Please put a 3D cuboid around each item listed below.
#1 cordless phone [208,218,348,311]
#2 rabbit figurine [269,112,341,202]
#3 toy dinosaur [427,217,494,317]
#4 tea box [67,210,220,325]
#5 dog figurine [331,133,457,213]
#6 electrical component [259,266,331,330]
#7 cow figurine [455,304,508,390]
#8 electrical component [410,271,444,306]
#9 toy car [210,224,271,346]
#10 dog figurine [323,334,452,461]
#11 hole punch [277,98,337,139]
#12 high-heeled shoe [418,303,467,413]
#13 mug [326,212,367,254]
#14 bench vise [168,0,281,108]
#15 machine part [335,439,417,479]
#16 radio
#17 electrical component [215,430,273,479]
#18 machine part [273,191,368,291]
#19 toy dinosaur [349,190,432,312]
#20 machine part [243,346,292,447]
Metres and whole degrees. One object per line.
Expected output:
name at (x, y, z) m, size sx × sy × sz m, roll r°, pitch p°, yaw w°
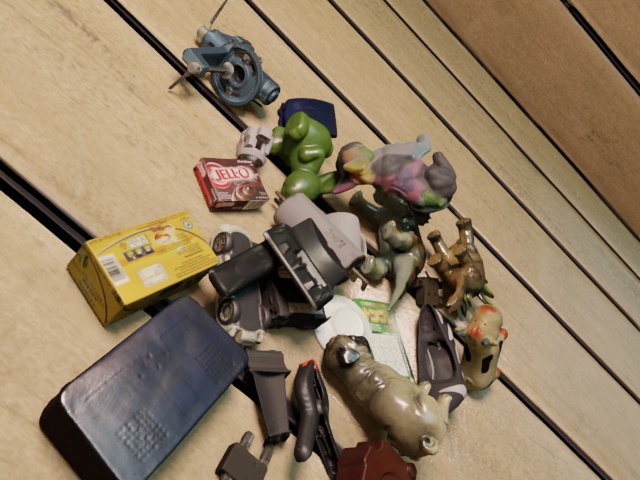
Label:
cordless phone at (-0.062, 0.058, 0.792) m, size 0.184 × 0.089 × 0.146 m, roll -30°, pitch 85°, yaw -42°
rabbit figurine at (-0.033, -0.136, 1.067) m, size 0.159 × 0.121 × 0.170 m, roll 26°, pitch 61°, yaw -40°
toy dinosaur at (0.329, 0.058, 1.240) m, size 0.198 × 0.105 × 0.471 m, roll 65°, pitch 26°, yaw -15°
tea box at (-0.232, 0.032, 0.723) m, size 0.098 × 0.068 × 0.169 m, roll 57°, pitch 36°, yaw 7°
dog figurine at (0.134, -0.120, 1.041) m, size 0.219 × 0.108 × 0.192 m, roll -16°, pitch 62°, yaw -28°
electrical component at (-0.052, 0.078, 0.883) m, size 0.115 × 0.058 × 0.134 m, roll 13°, pitch 50°, yaw -42°
cow figurine at (0.318, 0.214, 1.068) m, size 0.086 × 0.194 × 0.127 m, roll 20°, pitch 30°, yaw 32°
electrical component at (0.229, 0.105, 1.171) m, size 0.102 × 0.045 × 0.078 m, roll 1°, pitch 88°, yaw -43°
toy car at (-0.125, 0.066, 0.819) m, size 0.073 × 0.056 × 0.202 m, roll 22°, pitch 46°, yaw -43°
dog figurine at (0.091, 0.235, 0.826) m, size 0.190 × 0.172 × 0.121 m, roll 37°, pitch 83°, yaw -15°
hole punch at (-0.026, -0.253, 1.169) m, size 0.115 × 0.092 × 0.142 m, roll 20°, pitch 50°, yaw -31°
high-heeled shoe at (0.214, 0.217, 1.005) m, size 0.249 × 0.086 × 0.145 m, roll -40°, pitch 112°, yaw -71°
mug at (0.045, 0.015, 1.030) m, size 0.109 × 0.081 × 0.107 m, roll 22°, pitch 56°, yaw -42°
bench vise at (-0.191, -0.349, 1.048) m, size 0.223 × 0.129 × 0.240 m, roll 54°, pitch 30°, yaw 3°
machine part at (0.084, 0.373, 0.750) m, size 0.179 × 0.056 × 0.179 m, roll 33°, pitch 44°, yaw -40°
radio at (-0.198, 0.174, 0.636) m, size 0.131 × 0.073 × 0.229 m, roll 48°, pitch 35°, yaw -2°
electrical component at (-0.097, 0.293, 0.682) m, size 0.063 × 0.021 × 0.094 m, roll 45°, pitch 36°, yaw -9°
machine part at (-0.002, -0.003, 0.952) m, size 0.243 × 0.079 × 0.079 m, roll 46°, pitch 34°, yaw 19°
toy dinosaur at (0.172, 0.001, 1.145) m, size 0.192 × 0.131 × 0.405 m, roll 24°, pitch 51°, yaw -32°
machine part at (-0.070, 0.218, 0.762) m, size 0.084 × 0.039 × 0.139 m, roll 22°, pitch 44°, yaw -41°
